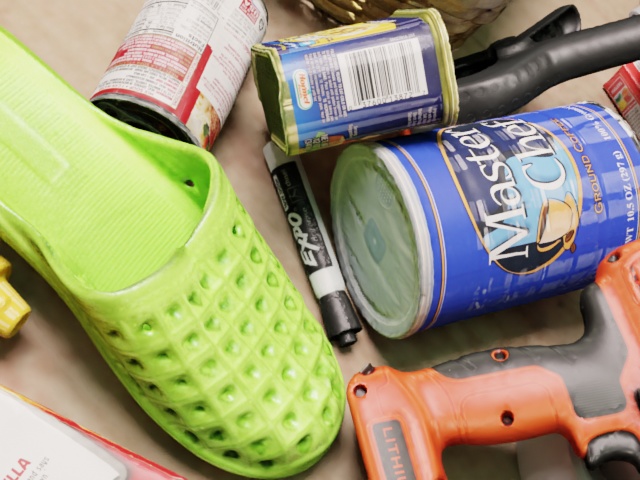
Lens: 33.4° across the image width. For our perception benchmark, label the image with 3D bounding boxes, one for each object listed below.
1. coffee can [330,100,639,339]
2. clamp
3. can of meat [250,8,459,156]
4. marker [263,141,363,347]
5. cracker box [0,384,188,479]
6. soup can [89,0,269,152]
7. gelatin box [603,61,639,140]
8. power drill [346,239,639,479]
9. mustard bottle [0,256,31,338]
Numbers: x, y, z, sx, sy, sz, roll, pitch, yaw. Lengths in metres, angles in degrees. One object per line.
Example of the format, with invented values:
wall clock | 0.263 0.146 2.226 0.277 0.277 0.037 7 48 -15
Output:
coffee can | 0.089 -0.013 0.566 0.140 0.103 0.103 -12 71 -21
clamp | 0.117 -0.104 0.635 0.171 0.120 0.039 -19 103 -7
can of meat | 0.014 -0.080 0.537 0.084 0.102 0.057 -13 103 -7
marker | -0.004 0.001 0.580 0.020 0.020 0.121 -13 71 -21
cracker box | -0.177 0.121 0.411 0.214 0.072 0.164 25 75 9
soup can | -0.075 -0.092 0.572 0.068 0.069 0.102 24 62 -5
gelatin box | 0.239 -0.089 0.686 0.089 0.030 0.073 -22 74 -24
power drill | 0.117 0.104 0.499 0.187 0.057 0.184 -16 63 -1
mustard bottle | -0.218 -0.017 0.503 0.191 0.058 0.096 36 64 1
